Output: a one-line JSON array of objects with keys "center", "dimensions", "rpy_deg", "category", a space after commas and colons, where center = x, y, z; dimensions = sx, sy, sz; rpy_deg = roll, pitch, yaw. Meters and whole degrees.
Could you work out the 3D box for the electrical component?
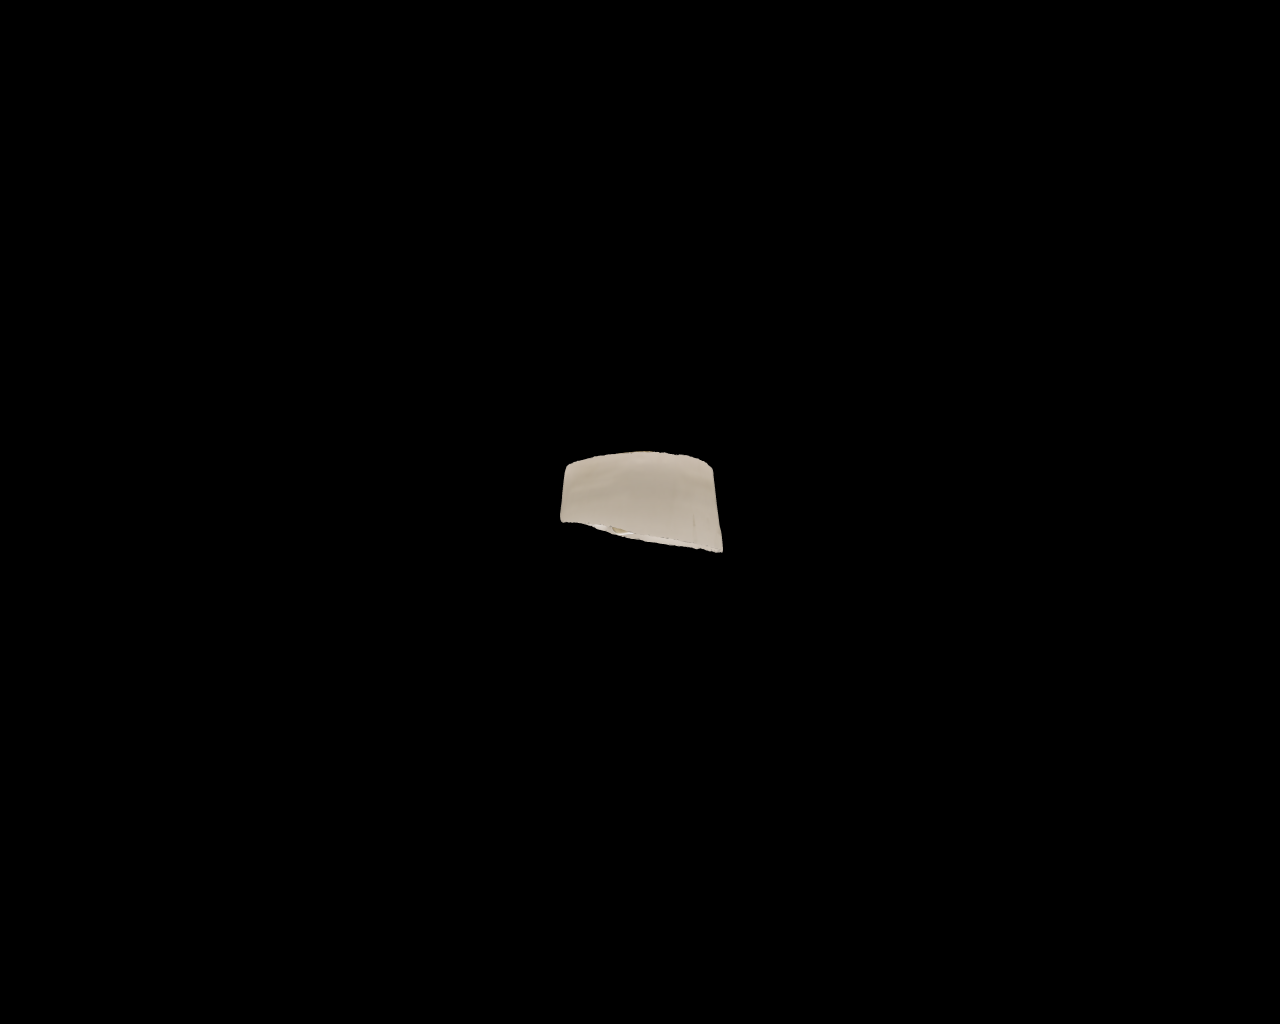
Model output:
[{"center": [0.001, -0.003, 0.650], "dimensions": [0.099, 0.064, 0.099], "rpy_deg": [0, -11, 0], "category": "electrical component"}]
